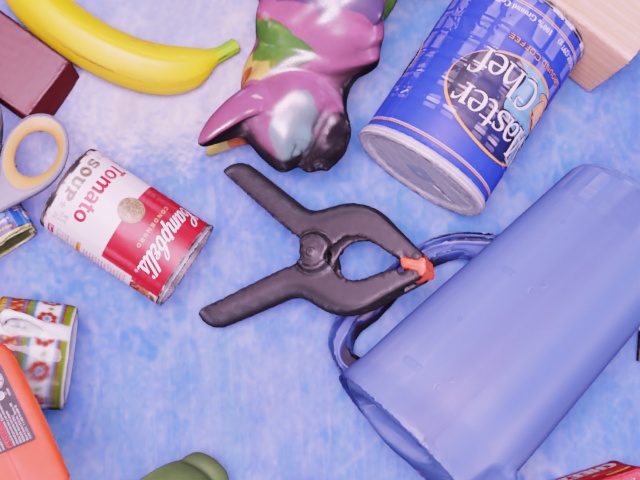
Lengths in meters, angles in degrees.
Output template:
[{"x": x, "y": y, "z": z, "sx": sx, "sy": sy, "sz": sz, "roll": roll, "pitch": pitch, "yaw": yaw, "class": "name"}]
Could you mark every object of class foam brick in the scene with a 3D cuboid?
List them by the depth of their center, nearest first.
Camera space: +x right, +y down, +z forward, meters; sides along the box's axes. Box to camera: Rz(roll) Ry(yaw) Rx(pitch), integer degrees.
[{"x": -0.219, "y": -0.124, "z": 0.760, "sx": 0.078, "sy": 0.053, "sz": 0.051, "roll": 36, "pitch": 82, "yaw": -1, "class": "foam brick"}]

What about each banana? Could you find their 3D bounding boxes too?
[{"x": -0.161, "y": -0.153, "z": 0.779, "sx": 0.197, "sy": 0.037, "sz": 0.069, "roll": 24, "pitch": 53, "yaw": -6, "class": "banana"}]

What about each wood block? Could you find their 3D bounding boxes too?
[{"x": 0.156, "y": -0.215, "z": 0.786, "sx": 0.206, "sy": 0.090, "sz": 0.091, "roll": 38, "pitch": 82, "yaw": 0, "class": "wood block"}]

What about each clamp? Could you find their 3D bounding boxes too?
[{"x": -0.005, "y": 0.001, "z": 0.753, "sx": 0.172, "sy": 0.039, "sz": 0.120, "roll": -2, "pitch": 86, "yaw": 17, "class": "clamp"}]

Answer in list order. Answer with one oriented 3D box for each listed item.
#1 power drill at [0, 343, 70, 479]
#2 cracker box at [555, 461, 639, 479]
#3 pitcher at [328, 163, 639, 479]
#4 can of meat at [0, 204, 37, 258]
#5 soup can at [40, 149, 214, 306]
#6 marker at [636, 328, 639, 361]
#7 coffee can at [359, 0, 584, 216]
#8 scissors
[{"x": -0.206, "y": 0.158, "z": 0.660, "sx": 0.057, "sy": 0.188, "sz": 0.184, "roll": -23, "pitch": 73, "yaw": -34, "class": "power drill"}, {"x": 0.175, "y": 0.282, "z": 0.747, "sx": 0.164, "sy": 0.072, "sz": 0.214, "roll": -16, "pitch": 85, "yaw": -8, "class": "cracker box"}, {"x": 0.132, "y": 0.056, "z": 0.745, "sx": 0.242, "sy": 0.145, "sz": 0.149, "roll": -44, "pitch": 102, "yaw": -11, "class": "pitcher"}, {"x": -0.261, "y": -0.017, "z": 0.744, "sx": 0.102, "sy": 0.057, "sz": 0.084, "roll": -32, "pitch": 90, "yaw": -8, "class": "can of meat"}, {"x": -0.135, "y": -0.010, "z": 0.749, "sx": 0.102, "sy": 0.068, "sz": 0.068, "roll": 34, "pitch": 82, "yaw": -1, "class": "soup can"}, {"x": 0.248, "y": 0.036, "z": 0.804, "sx": 0.020, "sy": 0.020, "sz": 0.121, "roll": 2, "pitch": 84, "yaw": -5, "class": "marker"}, {"x": 0.108, "y": -0.103, "z": 0.763, "sx": 0.103, "sy": 0.103, "sz": 0.140, "roll": 34, "pitch": 82, "yaw": -1, "class": "coffee can"}, {"x": -0.217, "y": -0.005, "z": 0.712, "sx": 0.096, "sy": 0.016, "sz": 0.202, "roll": 1, "pitch": 85, "yaw": -13, "class": "scissors"}]
